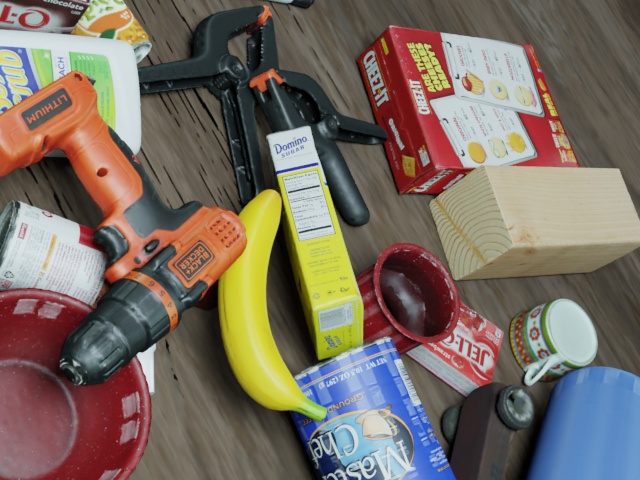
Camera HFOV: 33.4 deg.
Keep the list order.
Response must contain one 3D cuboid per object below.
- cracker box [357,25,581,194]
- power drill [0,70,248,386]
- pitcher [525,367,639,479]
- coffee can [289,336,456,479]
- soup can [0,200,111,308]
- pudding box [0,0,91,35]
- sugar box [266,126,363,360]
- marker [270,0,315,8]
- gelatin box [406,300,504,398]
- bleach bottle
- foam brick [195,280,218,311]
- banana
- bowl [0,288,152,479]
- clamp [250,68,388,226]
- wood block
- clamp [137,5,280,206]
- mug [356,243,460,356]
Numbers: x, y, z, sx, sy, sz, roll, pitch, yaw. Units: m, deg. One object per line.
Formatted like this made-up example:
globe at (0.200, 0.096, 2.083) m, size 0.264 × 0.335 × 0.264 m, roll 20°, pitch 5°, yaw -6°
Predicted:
cracker box at (0.157, -0.131, 1.127) m, size 0.213 × 0.072 × 0.164 m, roll -2°, pitch 66°, yaw -36°
power drill at (-0.159, -0.012, 0.745) m, size 0.187 × 0.057 × 0.184 m, roll 50°, pitch 46°, yaw -7°
pitcher at (0.236, 0.237, 0.934) m, size 0.145 × 0.149 × 0.242 m, roll 41°, pitch 42°, yaw -13°
coffee can at (0.040, 0.162, 0.858) m, size 0.102 × 0.103 × 0.140 m, roll -15°, pitch 75°, yaw -40°
soup can at (-0.191, 0.019, 0.789) m, size 0.102 × 0.069 × 0.068 m, roll 23°, pitch 54°, yaw -24°
pudding box at (-0.251, -0.187, 0.843) m, size 0.113 × 0.090 × 0.039 m, roll 6°, pitch 62°, yaw -34°
sugar box at (-0.006, 0.001, 0.899) m, size 0.048 × 0.093 × 0.176 m, roll -15°, pitch 58°, yaw -7°
marker at (-0.056, -0.250, 1.069) m, size 0.120 × 0.020 × 0.020 m, roll 2°, pitch 65°, yaw -36°
gelatin box at (0.128, 0.096, 1.007) m, size 0.089 × 0.030 × 0.073 m, roll 36°, pitch 50°, yaw -15°
bleach bottle at (-0.256, -0.105, 0.788) m, size 0.250 × 0.068 × 0.102 m, roll -6°, pitch 96°, yaw -41°
foam brick at (-0.107, 0.017, 0.863) m, size 0.078 × 0.053 × 0.051 m, roll 21°, pitch 55°, yaw -28°
banana at (-0.048, 0.050, 0.828) m, size 0.069 × 0.037 × 0.198 m, roll 4°, pitch 63°, yaw -35°
bowl at (-0.200, 0.117, 0.737) m, size 0.161 × 0.055 × 0.162 m, roll 17°, pitch 57°, yaw -28°
clamp at (0.005, -0.107, 1.009) m, size 0.171 × 0.039 × 0.120 m, roll 49°, pitch 37°, yaw -27°
wood block at (0.227, -0.018, 1.103) m, size 0.205 × 0.090 × 0.091 m, roll -2°, pitch 67°, yaw -37°
clamp at (-0.094, -0.151, 0.970) m, size 0.164 × 0.036 × 0.210 m, roll 36°, pitch 48°, yaw -26°
mug at (0.070, 0.056, 0.952) m, size 0.117 × 0.082 × 0.093 m, roll -34°, pitch 88°, yaw -42°
